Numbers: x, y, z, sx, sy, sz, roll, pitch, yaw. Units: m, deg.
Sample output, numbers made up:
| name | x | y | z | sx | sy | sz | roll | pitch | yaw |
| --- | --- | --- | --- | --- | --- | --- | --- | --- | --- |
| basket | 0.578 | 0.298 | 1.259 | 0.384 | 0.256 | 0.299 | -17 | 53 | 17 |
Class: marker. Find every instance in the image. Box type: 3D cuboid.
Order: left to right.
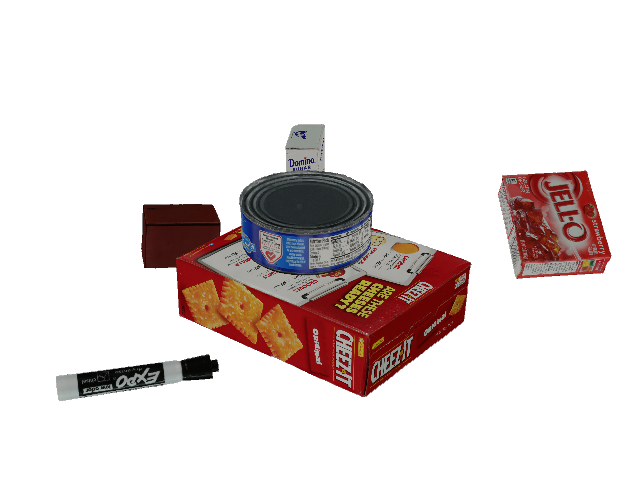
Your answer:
| name | x | y | z | sx | sy | sz | roll | pitch | yaw |
| --- | --- | --- | --- | --- | --- | --- | --- | --- | --- |
| marker | -0.137 | 0.103 | 0.805 | 0.121 | 0.020 | 0.020 | -7 | 1 | -11 |

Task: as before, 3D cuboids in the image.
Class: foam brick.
| name | x | y | z | sx | sy | sz | roll | pitch | yaw |
| --- | --- | --- | --- | --- | --- | --- | --- | --- | --- |
| foam brick | -0.148 | -0.005 | 1.121 | 0.078 | 0.051 | 0.053 | -1 | 24 | -13 |

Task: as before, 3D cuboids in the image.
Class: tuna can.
| name | x | y | z | sx | sy | sz | roll | pitch | yaw |
| --- | --- | --- | --- | --- | --- | --- | --- | --- | --- |
| tuna can | -0.009 | -0.012 | 0.687 | 0.086 | 0.034 | 0.086 | 0 | 29 | 0 |

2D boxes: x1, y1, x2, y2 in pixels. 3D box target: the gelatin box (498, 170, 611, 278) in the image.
| name | x | y | z | sx | sy | sz | roll | pitch | yaw |
| --- | --- | --- | --- | --- | --- | --- | --- | --- | --- |
| gelatin box | 0.190 | -0.014 | 0.873 | 0.073 | 0.089 | 0.030 | -3 | -33 | -3 |

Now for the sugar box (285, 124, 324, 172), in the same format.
| name | x | y | z | sx | sy | sz | roll | pitch | yaw |
| --- | --- | --- | --- | --- | --- | --- | --- | --- | --- |
| sugar box | -0.018 | -0.042 | 1.270 | 0.048 | 0.176 | 0.093 | -1 | 23 | 5 |

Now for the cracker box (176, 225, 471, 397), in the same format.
| name | x | y | z | sx | sy | sz | roll | pitch | yaw |
| --- | --- | --- | --- | --- | --- | --- | --- | --- | --- |
| cracker box | 0.002 | 0.046 | 0.966 | 0.214 | 0.072 | 0.163 | 20 | 33 | 33 |
